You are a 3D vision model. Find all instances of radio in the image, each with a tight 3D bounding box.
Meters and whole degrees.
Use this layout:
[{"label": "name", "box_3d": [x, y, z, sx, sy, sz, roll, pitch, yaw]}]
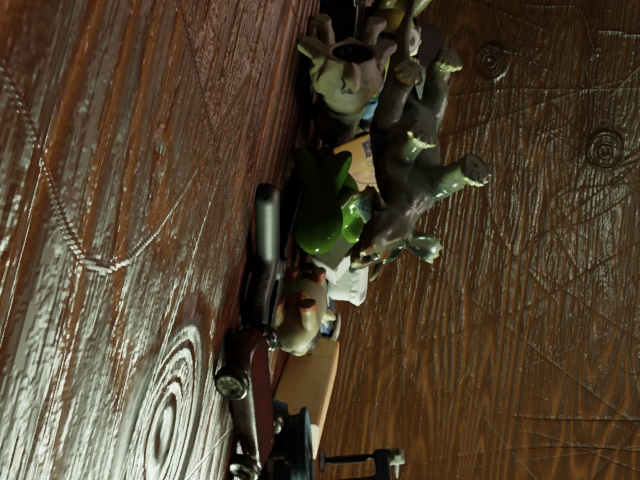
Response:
[{"label": "radio", "box_3d": [0.149, -0.309, 1.068, 0.229, 0.073, 0.131, -41, -137, 52]}]

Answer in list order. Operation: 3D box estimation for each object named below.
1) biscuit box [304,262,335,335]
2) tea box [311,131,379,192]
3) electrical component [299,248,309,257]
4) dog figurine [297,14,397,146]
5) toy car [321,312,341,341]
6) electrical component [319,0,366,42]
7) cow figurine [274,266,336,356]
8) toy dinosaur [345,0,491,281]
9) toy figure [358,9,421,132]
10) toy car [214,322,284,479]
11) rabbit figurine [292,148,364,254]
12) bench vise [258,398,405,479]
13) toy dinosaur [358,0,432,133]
[{"label": "biscuit box", "box_3d": [-0.004, 0.124, 1.086, 0.202, 0.059, 0.063, 87, 13, -56]}, {"label": "tea box", "box_3d": [0.071, -0.127, 0.898, 0.169, 0.068, 0.098, -30, 108, -35]}, {"label": "electrical component", "box_3d": [-0.002, -0.003, 0.986, 0.119, 0.048, 0.074, 0, 100, -83]}, {"label": "dog figurine", "box_3d": [0.032, -0.186, 0.735, 0.172, 0.121, 0.190, -72, 170, -46]}, {"label": "toy car", "box_3d": [0.000, 0.221, 1.189, 0.202, 0.074, 0.056, -67, 168, -61]}, {"label": "electrical component", "box_3d": [0.038, -0.342, 0.824, 0.134, 0.058, 0.114, -65, 165, -62]}, {"label": "cow figurine", "box_3d": [-0.023, 0.107, 0.833, 0.195, 0.086, 0.127, -69, 161, -67]}, {"label": "toy dinosaur", "box_3d": [0.114, -0.127, 0.725, 0.192, 0.131, 0.405, 131, -29, -52]}, {"label": "toy figure", "box_3d": [0.093, -0.264, 0.837, 0.082, 0.089, 0.180, -71, -177, -57]}, {"label": "toy car", "box_3d": [-0.080, 0.186, 0.612, 0.089, 0.053, 0.201, -62, 156, -55]}, {"label": "rabbit figurine", "box_3d": [0.012, -0.048, 0.750, 0.170, 0.121, 0.158, -70, 162, -68]}, {"label": "bench vise", "box_3d": [-0.007, 0.317, 0.702, 0.128, 0.241, 0.224, 82, 2, -54]}, {"label": "toy dinosaur", "box_3d": [0.101, -0.319, 0.975, 0.199, 0.105, 0.471, -136, -113, -73]}]
